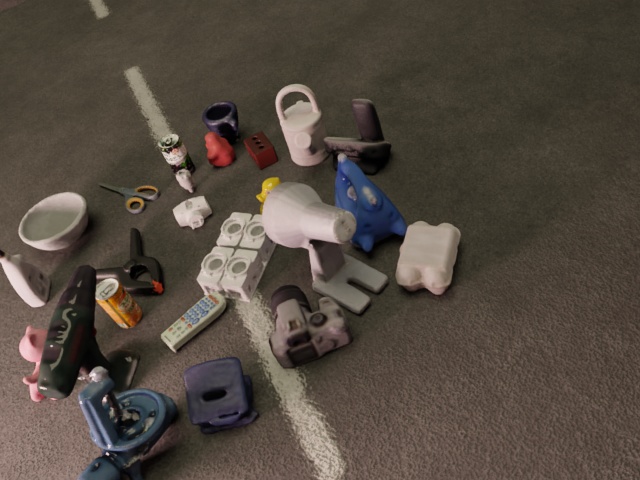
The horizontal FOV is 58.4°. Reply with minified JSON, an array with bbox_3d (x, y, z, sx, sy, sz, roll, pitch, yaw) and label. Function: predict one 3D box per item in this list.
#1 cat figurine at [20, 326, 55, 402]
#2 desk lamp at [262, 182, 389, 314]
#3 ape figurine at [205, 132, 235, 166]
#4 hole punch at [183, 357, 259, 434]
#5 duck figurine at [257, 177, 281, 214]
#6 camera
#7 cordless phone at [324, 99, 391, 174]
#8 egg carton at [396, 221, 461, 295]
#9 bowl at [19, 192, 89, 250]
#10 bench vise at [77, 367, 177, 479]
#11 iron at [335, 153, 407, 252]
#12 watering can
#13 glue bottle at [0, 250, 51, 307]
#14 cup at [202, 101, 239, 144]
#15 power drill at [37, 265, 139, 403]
[{"bbox_3d":[-0.536,0.227,1.093,0.067,0.118,0.127,-12,48,7],"label":"cat figurine"},{"bbox_3d":[0.010,0.004,1.058,0.202,0.214,0.118,26,62,33],"label":"desk lamp"},{"bbox_3d":[-0.256,-0.232,1.424,0.075,0.092,0.078,23,60,32],"label":"ape figurine"},{"bbox_3d":[-0.169,0.263,0.971,0.108,0.091,0.101,-15,48,4],"label":"hole punch"},{"bbox_3d":[-0.095,-0.103,1.269,0.105,0.086,0.077,-35,49,-14],"label":"duck figurine"},{"bbox_3d":[-0.031,0.136,1.032,0.143,0.101,0.136,-22,48,-2],"label":"camera"},{"bbox_3d":[0.075,-0.245,1.273,0.147,0.185,0.094,6,53,22],"label":"cordless phone"},{"bbox_3d":[0.203,0.030,1.075,0.107,0.069,0.150,5,52,20],"label":"egg carton"},{"bbox_3d":[-0.623,-0.033,1.374,0.167,0.075,0.167,-8,48,10],"label":"bowl"},{"bbox_3d":[-0.317,0.306,0.890,0.121,0.220,0.207,-3,49,14],"label":"bench vise"},{"bbox_3d":[0.078,-0.103,1.179,0.118,0.142,0.257,-25,48,-5],"label":"iron"},{"bbox_3d":[-0.038,-0.270,1.323,0.101,0.194,0.172,-29,48,-9],"label":"watering can"},{"bbox_3d":[-0.643,0.068,1.226,0.037,0.173,0.078,-15,48,4],"label":"glue bottle"},{"bbox_3d":[-0.236,-0.289,1.466,0.092,0.095,0.117,-40,51,-18],"label":"cup"},{"bbox_3d":[-0.412,0.190,1.027,0.075,0.209,0.229,-4,49,14],"label":"power drill"}]
